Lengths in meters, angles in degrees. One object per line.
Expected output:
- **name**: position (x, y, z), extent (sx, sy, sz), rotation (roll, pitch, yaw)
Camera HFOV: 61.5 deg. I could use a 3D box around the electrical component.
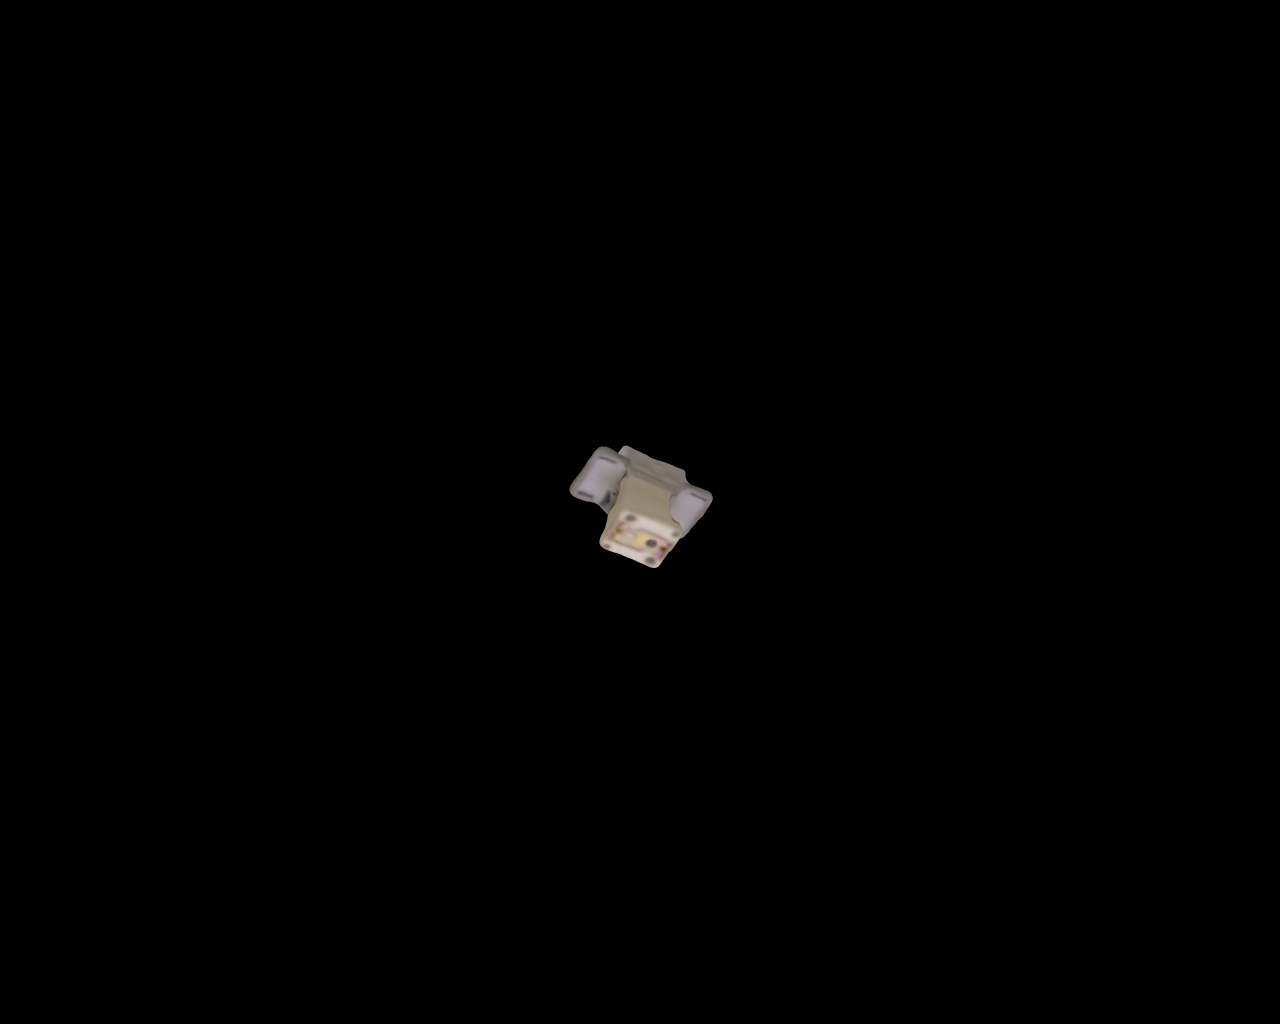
- **electrical component**: position (0.001, -0.003, 0.650), extent (0.081, 0.042, 0.064), rotation (22, 38, -18)
